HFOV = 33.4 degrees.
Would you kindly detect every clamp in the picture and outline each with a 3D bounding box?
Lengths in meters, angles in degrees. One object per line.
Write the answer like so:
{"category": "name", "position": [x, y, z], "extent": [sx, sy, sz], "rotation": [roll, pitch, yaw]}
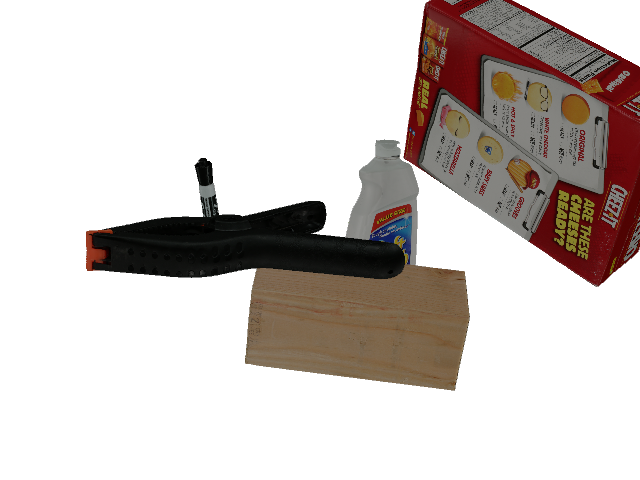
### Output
{"category": "clamp", "position": [-0.055, 0.004, 0.747], "extent": [0.209, 0.036, 0.165], "rotation": [-5, 14, -26]}

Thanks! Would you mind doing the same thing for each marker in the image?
{"category": "marker", "position": [-0.122, -0.034, 1.178], "extent": [0.020, 0.121, 0.020], "rotation": [-5, 28, 2]}

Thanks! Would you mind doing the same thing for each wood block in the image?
{"category": "wood block", "position": [0.035, 0.076, 1.055], "extent": [0.206, 0.090, 0.090], "rotation": [7, 28, 1]}

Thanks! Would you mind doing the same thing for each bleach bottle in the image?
{"category": "bleach bottle", "position": [0.070, 0.001, 1.325], "extent": [0.102, 0.251, 0.068], "rotation": [-3, 16, -19]}

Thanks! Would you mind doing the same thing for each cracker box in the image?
{"category": "cracker box", "position": [0.174, -0.090, 0.862], "extent": [0.214, 0.164, 0.072], "rotation": [36, 53, 29]}
